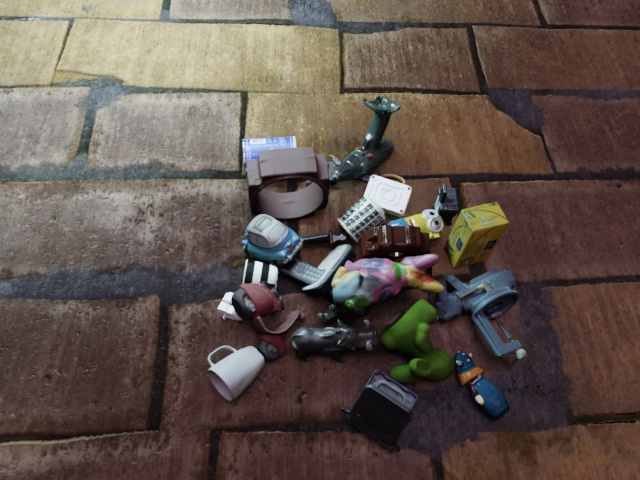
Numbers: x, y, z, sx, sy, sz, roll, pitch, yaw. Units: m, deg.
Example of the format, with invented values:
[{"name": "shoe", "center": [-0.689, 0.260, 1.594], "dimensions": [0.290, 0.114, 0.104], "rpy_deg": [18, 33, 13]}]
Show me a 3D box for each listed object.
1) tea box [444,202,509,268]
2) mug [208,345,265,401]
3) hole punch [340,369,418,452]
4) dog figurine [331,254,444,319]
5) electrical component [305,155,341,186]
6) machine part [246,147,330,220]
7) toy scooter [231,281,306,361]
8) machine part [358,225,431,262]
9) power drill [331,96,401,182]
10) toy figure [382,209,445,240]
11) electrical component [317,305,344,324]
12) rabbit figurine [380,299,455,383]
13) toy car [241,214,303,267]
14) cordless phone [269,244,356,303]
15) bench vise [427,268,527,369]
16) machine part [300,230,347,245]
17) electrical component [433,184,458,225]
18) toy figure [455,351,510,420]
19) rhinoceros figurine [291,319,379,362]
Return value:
[{"name": "tea box", "center": [0.373, -0.009, 1.292], "dimensions": [0.098, 0.169, 0.068], "rpy_deg": [-14, 58, -10]}, {"name": "mug", "center": [-0.180, 0.270, 1.145], "dimensions": [0.107, 0.080, 0.110], "rpy_deg": [-32, 60, -33]}, {"name": "hole punch", "center": [0.129, 0.344, 1.104], "dimensions": [0.142, 0.115, 0.092], "rpy_deg": [31, 24, 8]}, {"name": "dog figurine", "center": [0.152, 0.091, 1.162], "dimensions": [0.219, 0.108, 0.191], "rpy_deg": [-9, 12, 21]}, {"name": "electrical component", "center": [0.010, -0.187, 1.452], "dimensions": [0.102, 0.045, 0.078], "rpy_deg": [-3, 61, 8]}, {"name": "machine part", "center": [-0.079, -0.132, 1.326], "dimensions": [0.201, 0.200, 0.087], "rpy_deg": [-4, 60, -6]}, {"name": "toy scooter", "center": [-0.106, 0.163, 1.194], "dimensions": [0.135, 0.075, 0.183], "rpy_deg": [-30, 95, -27]}, {"name": "machine part", "center": [0.175, 0.028, 1.262], "dimensions": [0.179, 0.179, 0.056], "rpy_deg": [0, 61, -3]}, {"name": "power drill", "center": [0.128, -0.263, 1.406], "dimensions": [0.086, 0.207, 0.232], "rpy_deg": [30, 37, 29]}, {"name": "toy figure", "center": [0.224, -0.022, 1.346], "dimensions": [0.180, 0.089, 0.082], "rpy_deg": [-20, 89, -4]}, {"name": "electrical component", "center": [0.036, 0.169, 1.223], "dimensions": [0.063, 0.094, 0.021], "rpy_deg": [-36, 61, 19]}, {"name": "rabbit figurine", "center": [0.220, 0.236, 1.156], "dimensions": [0.170, 0.121, 0.159], "rpy_deg": [48, 47, 3]}, {"name": "toy car", "center": [-0.124, -0.007, 1.282], "dimensions": [0.162, 0.102, 0.109], "rpy_deg": [21, 61, 40]}, {"name": "cordless phone", "center": [-0.018, 0.056, 1.290], "dimensions": [0.184, 0.088, 0.146], "rpy_deg": [23, 59, 28]}, {"name": "bench vise", "center": [0.368, 0.172, 1.211], "dimensions": [0.224, 0.128, 0.241], "rpy_deg": [-20, 57, -12]}, {"name": "machine part", "center": [-0.003, -0.004, 1.332], "dimensions": [0.139, 0.039, 0.084], "rpy_deg": [-5, 13, 5]}, {"name": "electrical component", "center": [0.325, -0.098, 1.376], "dimensions": [0.048, 0.119, 0.075], "rpy_deg": [2, 55, -1]}, {"name": "toy figure", "center": [0.339, 0.310, 1.155], "dimensions": [0.058, 0.064, 0.155], "rpy_deg": [-45, 59, 14]}, {"name": "rhinoceros figurine", "center": [0.033, 0.213, 1.169], "dimensions": [0.190, 0.112, 0.073], "rpy_deg": [-3, 55, 4]}]
